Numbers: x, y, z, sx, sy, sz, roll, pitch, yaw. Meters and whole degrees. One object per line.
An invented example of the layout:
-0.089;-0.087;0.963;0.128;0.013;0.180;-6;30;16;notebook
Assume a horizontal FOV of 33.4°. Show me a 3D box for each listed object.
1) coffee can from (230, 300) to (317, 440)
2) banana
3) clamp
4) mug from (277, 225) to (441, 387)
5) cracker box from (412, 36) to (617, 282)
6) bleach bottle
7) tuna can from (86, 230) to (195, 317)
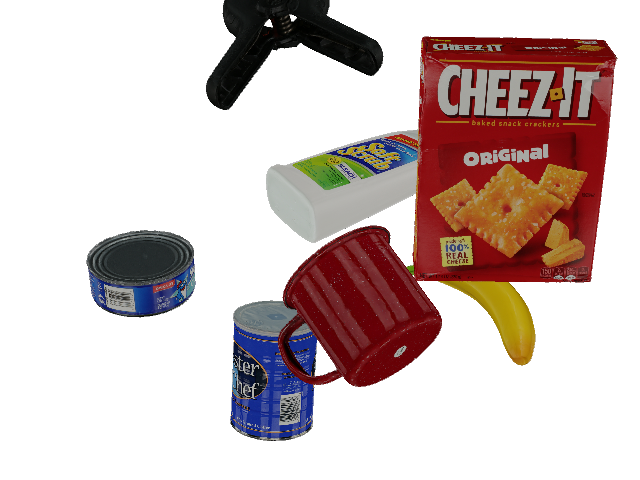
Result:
-0.056;0.155;1.288;0.103;0.140;0.103;3;17;-1;coffee can
0.171;0.064;1.115;0.069;0.037;0.198;-38;40;-12;banana
-0.018;-0.155;0.765;0.120;0.039;0.171;-3;44;2;clamp
0.023;0.057;0.762;0.117;0.081;0.093;-36;-24;2;mug
0.168;-0.069;0.954;0.164;0.214;0.072;1;23;2;cracker box
0.068;-0.083;1.230;0.250;0.068;0.103;-25;44;-25;bleach bottle
-0.144;0.026;0.863;0.086;0.034;0.086;-1;29;0;tuna can
